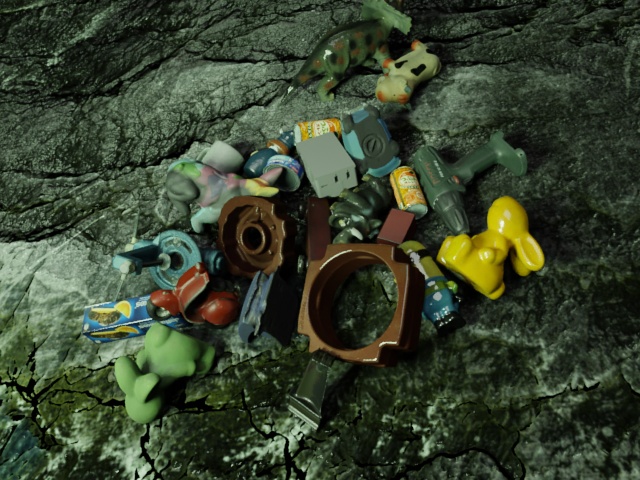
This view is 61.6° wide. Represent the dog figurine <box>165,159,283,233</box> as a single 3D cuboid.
[{"bbox_3d":[-0.189,-0.111,1.131,0.219,0.191,0.108,-17,40,19],"label":"dog figurine"}]

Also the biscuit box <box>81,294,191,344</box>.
[{"bbox_3d":[-0.357,0.150,1.052,0.203,0.062,0.059,-12,55,5],"label":"biscuit box"}]

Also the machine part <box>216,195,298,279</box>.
[{"bbox_3d":[-0.124,-0.005,1.057,0.180,0.056,0.179,4,98,28],"label":"machine part"}]

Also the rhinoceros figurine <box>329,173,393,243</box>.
[{"bbox_3d":[0.078,-0.051,1.071,0.112,0.073,0.190,43,50,1],"label":"rhinoceros figurine"}]

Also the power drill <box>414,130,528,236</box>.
[{"bbox_3d":[0.310,-0.123,1.088,0.207,0.085,0.232,-29,52,1],"label":"power drill"}]

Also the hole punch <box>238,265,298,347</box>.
[{"bbox_3d":[-0.108,0.126,0.985,0.092,0.115,0.142,2,56,24],"label":"hole punch"}]

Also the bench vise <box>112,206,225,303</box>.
[{"bbox_3d":[-0.311,0.033,1.018,0.224,0.240,0.128,20,101,17],"label":"bench vise"}]

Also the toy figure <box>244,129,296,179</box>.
[{"bbox_3d":[-0.111,-0.198,1.242,0.154,0.064,0.058,-45,21,-24],"label":"toy figure"}]

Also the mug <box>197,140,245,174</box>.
[{"bbox_3d":[-0.246,-0.169,1.240,0.110,0.080,0.107,26,74,22],"label":"mug"}]

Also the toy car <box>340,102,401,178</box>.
[{"bbox_3d":[0.096,-0.210,1.170,0.109,0.161,0.103,-31,11,-13],"label":"toy car"}]

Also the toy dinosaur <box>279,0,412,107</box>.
[{"bbox_3d":[0.068,-0.466,1.307,0.405,0.192,0.131,-30,53,-10],"label":"toy dinosaur"}]

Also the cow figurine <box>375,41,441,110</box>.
[{"bbox_3d":[0.210,-0.387,1.287,0.195,0.085,0.127,-37,56,-19],"label":"cow figurine"}]

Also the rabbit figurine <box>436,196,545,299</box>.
[{"bbox_3d":[0.314,0.007,0.948,0.162,0.122,0.173,32,82,11],"label":"rabbit figurine"}]

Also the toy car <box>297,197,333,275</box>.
[{"bbox_3d":[-0.002,-0.003,1.084,0.089,0.053,0.202,0,53,-6],"label":"toy car"}]

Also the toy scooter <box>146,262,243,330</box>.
[{"bbox_3d":[-0.209,0.096,0.971,0.135,0.183,0.075,-53,47,24],"label":"toy scooter"}]

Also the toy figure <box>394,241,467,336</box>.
[{"bbox_3d":[0.193,0.079,0.959,0.082,0.089,0.180,-18,51,-9],"label":"toy figure"}]

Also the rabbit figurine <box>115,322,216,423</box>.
[{"bbox_3d":[-0.279,0.239,0.935,0.121,0.159,0.170,21,77,14],"label":"rabbit figurine"}]

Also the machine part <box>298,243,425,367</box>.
[{"bbox_3d":[0.072,0.111,0.924,0.201,0.087,0.201,0,73,33],"label":"machine part"}]

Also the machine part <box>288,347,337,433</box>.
[{"bbox_3d":[-0.012,0.242,0.881,0.084,0.138,0.039,34,26,35],"label":"machine part"}]
